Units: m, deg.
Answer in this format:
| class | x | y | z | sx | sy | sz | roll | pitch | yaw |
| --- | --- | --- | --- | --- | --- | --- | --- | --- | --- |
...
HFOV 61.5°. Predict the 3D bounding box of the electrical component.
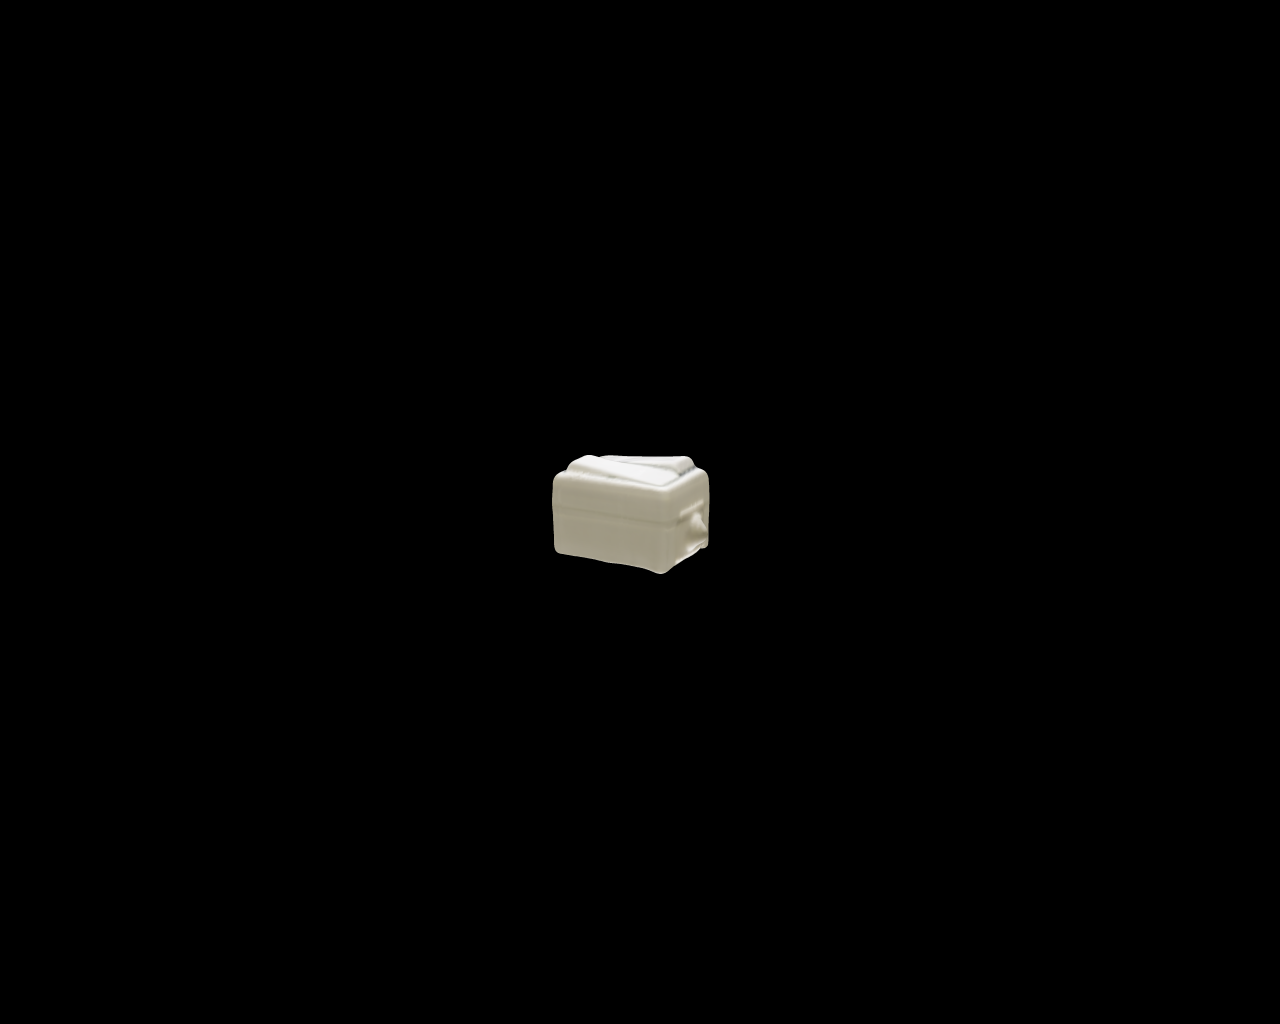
| class | x | y | z | sx | sy | sz | roll | pitch | yaw |
| --- | --- | --- | --- | --- | --- | --- | --- | --- | --- |
| electrical component | 0.001 | -0.003 | 0.650 | 0.096 | 0.061 | 0.062 | 9 | 19 | 29 |
